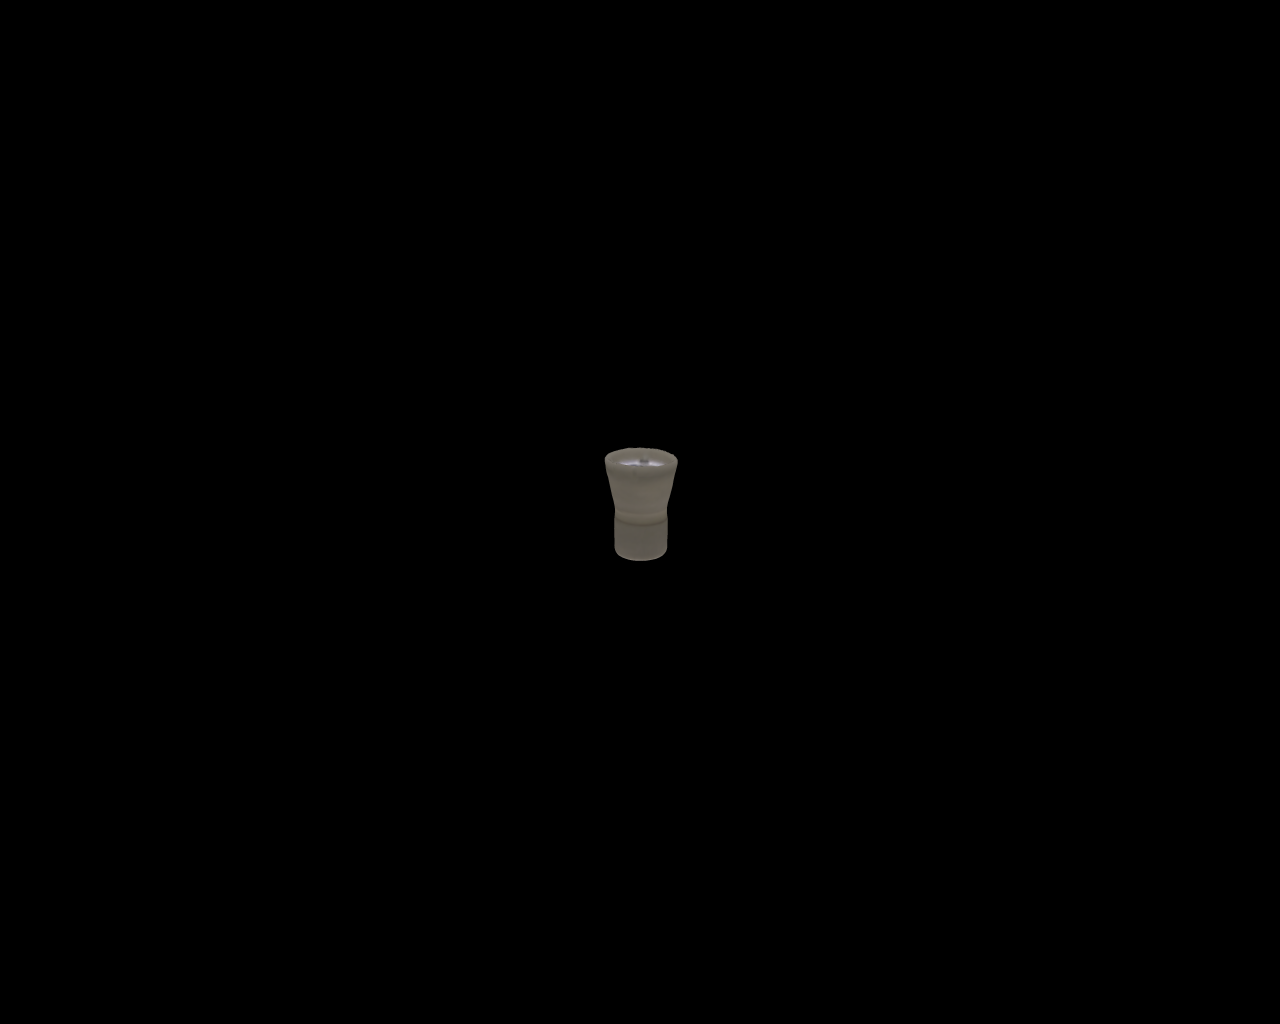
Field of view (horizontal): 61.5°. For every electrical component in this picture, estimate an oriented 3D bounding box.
[{"bbox_3d":[0.001,-0.003,0.650,0.044,0.065,0.044,0,19,0],"label":"electrical component"}]
